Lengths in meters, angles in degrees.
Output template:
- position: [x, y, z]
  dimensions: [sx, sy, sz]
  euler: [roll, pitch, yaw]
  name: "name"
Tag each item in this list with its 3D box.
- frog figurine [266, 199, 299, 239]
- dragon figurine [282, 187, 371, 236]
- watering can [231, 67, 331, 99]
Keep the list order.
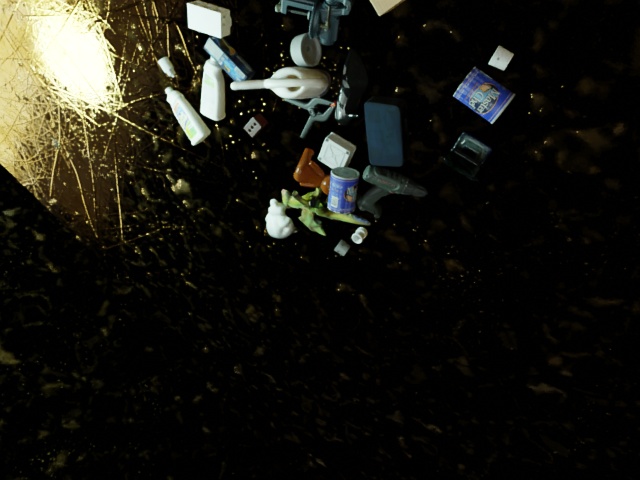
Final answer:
- position: [-0.175, -0.088, 2.174]
  dimensions: [0.139, 0.124, 0.156]
  euler: [28, 149, 43]
  name: "frog figurine"
- position: [0.006, -0.104, 2.067]
  dimensions: [0.413, 0.124, 0.237]
  euler: [33, 152, 14]
  name: "dragon figurine"
- position: [-0.112, -0.529, 1.739]
  dimensions: [0.348, 0.226, 0.103]
  euler: [9, 108, 32]
  name: "watering can"
